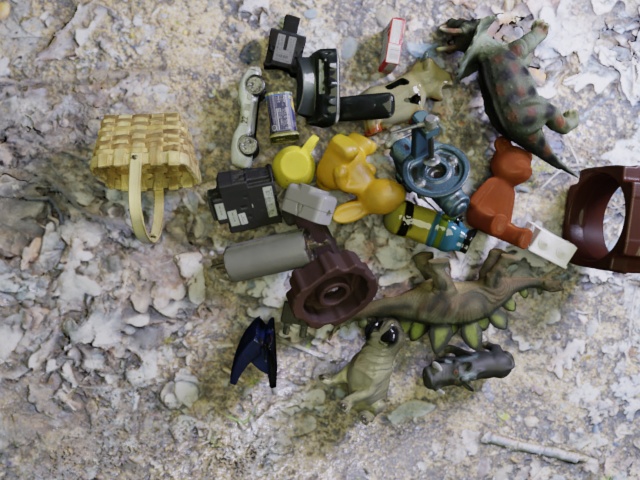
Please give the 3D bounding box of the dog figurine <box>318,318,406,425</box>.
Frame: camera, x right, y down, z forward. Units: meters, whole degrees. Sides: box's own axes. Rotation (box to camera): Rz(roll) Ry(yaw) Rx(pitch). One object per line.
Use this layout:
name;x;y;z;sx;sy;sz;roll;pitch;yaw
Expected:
dog figurine;0.118;0.255;1.063;0.190;0.172;0.121;-46;55;3

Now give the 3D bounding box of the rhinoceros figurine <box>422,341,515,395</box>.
rhinoceros figurine;0.297;0.263;1.086;0.190;0.112;0.073;-7;104;-11

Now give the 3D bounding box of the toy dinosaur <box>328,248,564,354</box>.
toy dinosaur;0.245;0.125;1.083;0.472;0.105;0.198;-4;98;7

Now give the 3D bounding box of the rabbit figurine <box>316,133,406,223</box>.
rabbit figurine;0.077;-0.104;1.035;0.173;0.122;0.162;35;108;11

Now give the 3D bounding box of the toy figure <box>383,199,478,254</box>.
toy figure;0.214;-0.028;1.062;0.180;0.089;0.082;23;89;16

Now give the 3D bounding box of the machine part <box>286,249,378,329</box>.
machine part;0.023;0.095;1.034;0.179;0.056;0.179;-14;136;-14

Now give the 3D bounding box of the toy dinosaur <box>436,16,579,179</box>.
toy dinosaur;0.371;-0.277;1.037;0.192;0.131;0.404;-25;90;-14

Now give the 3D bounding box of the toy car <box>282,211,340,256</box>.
toy car;-0.002;-0.003;1.083;0.089;0.053;0.202;-26;94;18

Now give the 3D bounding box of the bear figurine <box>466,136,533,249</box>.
bear figurine;0.379;-0.099;1.070;0.120;0.132;0.195;25;96;-30

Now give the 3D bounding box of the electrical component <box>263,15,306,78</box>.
electrical component;-0.064;-0.387;1.060;0.075;0.048;0.119;17;94;-5

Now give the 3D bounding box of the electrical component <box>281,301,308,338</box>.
electrical component;-0.046;0.151;1.104;0.063;0.021;0.094;10;92;-5

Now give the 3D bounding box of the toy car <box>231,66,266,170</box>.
toy car;-0.140;-0.237;1.049;0.056;0.073;0.201;7;93;-4

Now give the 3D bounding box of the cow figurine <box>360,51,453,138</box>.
cow figurine;0.168;-0.290;1.065;0.195;0.085;0.127;-18;98;0

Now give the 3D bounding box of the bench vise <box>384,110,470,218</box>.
bench vise;0.192;-0.158;0.986;0.129;0.240;0.224;-24;59;0

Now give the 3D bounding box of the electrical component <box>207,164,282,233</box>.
electrical component;-0.148;-0.078;1.041;0.134;0.058;0.114;-10;126;-5

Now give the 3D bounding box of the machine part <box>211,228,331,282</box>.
machine part;-0.096;0.029;1.044;0.243;0.079;0.079;-14;94;13

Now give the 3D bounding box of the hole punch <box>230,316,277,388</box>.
hole punch;-0.128;0.217;1.052;0.092;0.142;0.115;2;105;0

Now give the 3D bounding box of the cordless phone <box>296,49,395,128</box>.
cordless phone;0.051;-0.291;1.021;0.184;0.088;0.146;2;94;21

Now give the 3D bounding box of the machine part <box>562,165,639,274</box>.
machine part;0.570;-0.040;1.043;0.087;0.201;0.200;6;93;-6
